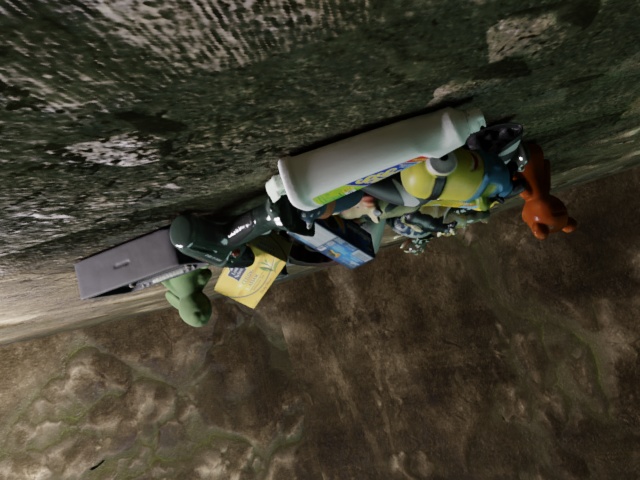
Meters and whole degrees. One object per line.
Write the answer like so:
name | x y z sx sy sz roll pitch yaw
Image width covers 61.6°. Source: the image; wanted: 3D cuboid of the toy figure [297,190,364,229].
toy figure | 0.011 -0.063 0.854 0.058 0.064 0.154 0 -165 40

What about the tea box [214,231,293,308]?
tea box | -0.136 0.053 1.088 0.098 0.068 0.169 26 132 -10

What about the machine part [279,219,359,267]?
machine part | -0.002 -0.003 1.130 0.179 0.056 0.179 -3 149 -2

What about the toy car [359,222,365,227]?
toy car | 0.030 -0.040 1.213 0.202 0.053 0.089 -18 -167 26

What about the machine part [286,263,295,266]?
machine part | -0.066 0.028 1.461 0.079 0.079 0.243 -22 171 42

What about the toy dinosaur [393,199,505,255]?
toy dinosaur | 0.330 -0.076 1.410 0.192 0.131 0.405 -14 168 -21

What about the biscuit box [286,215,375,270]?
biscuit box | 0.023 -0.012 1.005 0.059 0.063 0.202 -28 142 29

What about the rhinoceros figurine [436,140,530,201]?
rhinoceros figurine | 0.289 -0.128 0.988 0.190 0.073 0.112 -21 171 42

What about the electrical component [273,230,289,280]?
electrical component | -0.117 0.037 1.238 0.058 0.115 0.134 -18 176 1

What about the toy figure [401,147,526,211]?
toy figure | 0.202 -0.089 0.765 0.180 0.089 0.082 9 -152 -25

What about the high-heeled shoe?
high-heeled shoe | 0.187 -0.120 0.814 0.249 0.086 0.145 -13 164 -27

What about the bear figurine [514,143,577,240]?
bear figurine | 0.423 -0.092 1.087 0.120 0.195 0.132 -17 176 -20

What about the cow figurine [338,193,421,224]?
cow figurine | 0.111 -0.072 0.989 0.195 0.085 0.127 -9 177 -33

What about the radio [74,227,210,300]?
radio | -0.308 0.041 0.965 0.230 0.073 0.131 -17 173 20

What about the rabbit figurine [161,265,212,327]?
rabbit figurine | -0.283 0.102 1.127 0.121 0.170 0.159 -12 172 -26

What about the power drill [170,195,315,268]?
power drill | -0.114 -0.013 0.887 0.207 0.086 0.232 -15 162 27

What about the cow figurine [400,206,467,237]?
cow figurine | 0.259 -0.048 1.210 0.167 0.098 0.068 27 160 -19

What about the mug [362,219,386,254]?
mug | 0.106 -0.036 1.274 0.081 0.110 0.107 -18 136 -51
